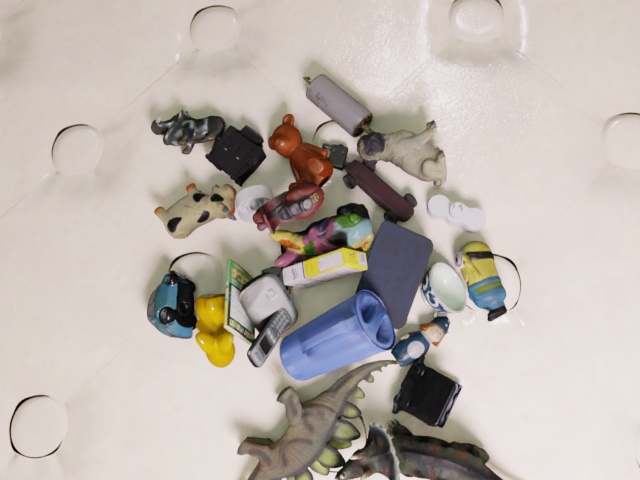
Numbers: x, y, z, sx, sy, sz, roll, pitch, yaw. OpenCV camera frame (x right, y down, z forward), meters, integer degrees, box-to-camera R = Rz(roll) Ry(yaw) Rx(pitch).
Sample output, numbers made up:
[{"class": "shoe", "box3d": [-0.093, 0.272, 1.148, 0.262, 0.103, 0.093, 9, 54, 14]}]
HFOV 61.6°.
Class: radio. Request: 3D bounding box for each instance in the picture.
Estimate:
[{"class": "radio", "box3d": [0.164, 0.083, 1.227, 0.131, 0.073, 0.229, 20, 89, 9]}]

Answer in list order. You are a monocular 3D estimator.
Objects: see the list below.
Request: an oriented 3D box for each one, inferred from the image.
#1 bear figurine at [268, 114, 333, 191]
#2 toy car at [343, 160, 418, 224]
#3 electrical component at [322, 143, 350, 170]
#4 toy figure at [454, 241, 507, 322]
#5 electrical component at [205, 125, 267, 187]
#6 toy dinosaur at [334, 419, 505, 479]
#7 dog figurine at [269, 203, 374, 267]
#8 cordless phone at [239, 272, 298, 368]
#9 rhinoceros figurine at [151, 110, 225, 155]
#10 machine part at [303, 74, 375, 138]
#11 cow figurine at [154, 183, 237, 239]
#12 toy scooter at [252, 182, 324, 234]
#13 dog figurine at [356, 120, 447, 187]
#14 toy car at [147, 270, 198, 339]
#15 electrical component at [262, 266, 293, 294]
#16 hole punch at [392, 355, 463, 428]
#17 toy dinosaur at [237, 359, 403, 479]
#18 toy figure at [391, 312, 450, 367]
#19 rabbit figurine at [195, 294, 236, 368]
[{"class": "bear figurine", "box3d": [-0.060, -0.209, 1.309, 0.196, 0.132, 0.120, 48, 116, 8]}, {"class": "toy car", "box3d": [0.142, -0.117, 1.302, 0.202, 0.053, 0.089, 41, 68, 14]}, {"class": "electrical component", "box3d": [0.046, -0.210, 1.351, 0.094, 0.021, 0.063, 15, 78, 10]}, {"class": "toy figure", "box3d": [0.370, 0.089, 1.216, 0.089, 0.082, 0.180, -15, 67, -18]}, {"class": "electrical component", "box3d": [-0.205, -0.222, 1.362, 0.115, 0.058, 0.134, 36, 83, 11]}, {"class": "toy dinosaur", "box3d": [0.238, 0.450, 1.084, 0.405, 0.192, 0.131, 7, 79, 9]}, {"class": "dog figurine", "box3d": [-0.003, -0.004, 1.231, 0.219, 0.191, 0.108, -12, 77, -12]}, {"class": "cordless phone", "box3d": [-0.133, 0.174, 1.170, 0.089, 0.184, 0.146, -14, 116, 29]}, {"class": "rhinoceros figurine", "box3d": [-0.340, -0.283, 1.382, 0.190, 0.073, 0.112, -1, 78, 5]}, {"class": "machine part", "box3d": [0.048, -0.337, 1.353, 0.243, 0.079, 0.079, 43, 84, 12]}, {"class": "cow figurine", "box3d": [-0.292, -0.072, 1.321, 0.195, 0.085, 0.127, -35, 70, -6]}, {"class": "toy scooter", "box3d": [-0.080, -0.065, 1.204, 0.184, 0.135, 0.075, -21, 106, 19]}, {"class": "dog figurine", "box3d": [0.196, -0.190, 1.288, 0.191, 0.121, 0.172, -17, 87, 8]}, {"class": "toy car", "box3d": [-0.357, 0.157, 1.265, 0.103, 0.109, 0.161, -16, 66, 20]}, {"class": "electrical component", "box3d": [-0.104, 0.099, 1.279, 0.102, 0.045, 0.078, -9, 77, 4]}, {"class": "hole punch", "box3d": [0.239, 0.338, 1.174, 0.116, 0.092, 0.142, 24, 86, 36]}, {"class": "toy dinosaur", "box3d": [-0.020, 0.407, 1.170, 0.198, 0.105, 0.471, 40, 92, 6]}, {"class": "toy figure", "box3d": [0.233, 0.225, 1.209, 0.154, 0.064, 0.058, -36, 33, -3]}, {"class": "rabbit figurine", "box3d": [-0.223, 0.210, 1.225, 0.122, 0.162, 0.173, -1, 94, -7]}]
